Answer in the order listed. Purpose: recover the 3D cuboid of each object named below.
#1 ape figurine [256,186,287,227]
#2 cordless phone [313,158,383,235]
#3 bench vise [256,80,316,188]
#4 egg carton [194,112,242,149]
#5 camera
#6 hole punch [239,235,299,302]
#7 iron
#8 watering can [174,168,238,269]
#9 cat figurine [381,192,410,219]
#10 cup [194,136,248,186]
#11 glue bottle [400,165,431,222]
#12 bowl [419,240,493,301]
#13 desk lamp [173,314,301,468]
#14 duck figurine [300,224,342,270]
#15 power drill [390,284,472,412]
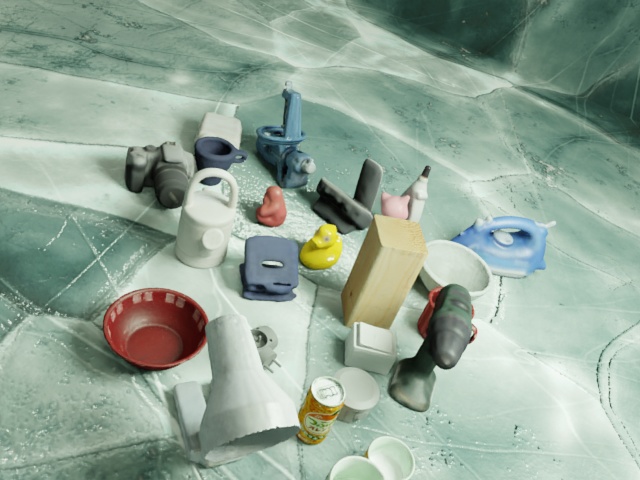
[{"bbox_3d":[-0.103,-0.077,1.226,0.076,0.092,0.078,32,39,15],"label":"ape figurine"},{"bbox_3d":[0.070,-0.120,1.281,0.147,0.185,0.094,37,40,21],"label":"cordless phone"},{"bbox_3d":[-0.060,-0.248,1.350,0.207,0.220,0.122,37,40,20],"label":"bench vise"},{"bbox_3d":[-0.246,-0.253,1.395,0.107,0.069,0.150,11,38,-12],"label":"egg carton"},{"bbox_3d":[-0.326,-0.137,1.189,0.143,0.101,0.136,1,41,-23],"label":"camera"},{"bbox_3d":[-0.091,0.054,1.071,0.109,0.091,0.101,5,40,-19],"label":"hole punch"},{"bbox_3d":[0.419,-0.004,1.335,0.259,0.141,0.118,7,39,-17],"label":"iron"},{"bbox_3d":[-0.203,-0.043,1.054,0.101,0.194,0.172,-12,48,-35],"label":"watering can"},{"bbox_3d":[0.173,-0.046,1.293,0.067,0.118,0.127,1,41,-23],"label":"cat figurine"},{"bbox_3d":[-0.226,-0.169,1.280,0.118,0.095,0.091,4,40,-20],"label":"cup"},{"bbox_3d":[0.222,-0.100,1.337,0.037,0.173,0.078,-2,42,-26],"label":"glue bottle"},{"bbox_3d":[0.277,0.079,1.222,0.167,0.075,0.167,13,38,-10],"label":"bowl"},{"bbox_3d":[-0.121,0.214,0.758,0.118,0.213,0.202,-4,43,-28],"label":"desk lamp"},{"bbox_3d":[0.011,0.004,1.183,0.077,0.086,0.105,40,41,24],"label":"duck figurine"},{"bbox_3d":[0.190,0.183,0.944,0.075,0.208,0.230,24,37,6],"label":"power drill"}]
